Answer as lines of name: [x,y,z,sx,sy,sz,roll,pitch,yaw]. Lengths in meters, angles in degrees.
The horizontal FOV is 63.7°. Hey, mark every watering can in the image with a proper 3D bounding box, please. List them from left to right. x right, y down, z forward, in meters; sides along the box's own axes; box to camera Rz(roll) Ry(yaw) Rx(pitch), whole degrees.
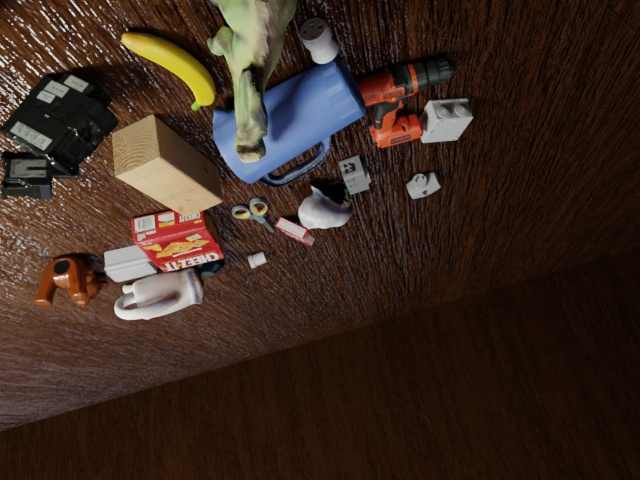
watering can: [-0.425,0.133,1.360,0.225,0.103,0.349,-17,-167,-19]

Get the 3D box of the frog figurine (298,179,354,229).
frog figurine: [0.004,-0.063,1.245,0.139,0.124,0.156,-21,154,-42]

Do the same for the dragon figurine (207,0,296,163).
dragon figurine: [-0.074,-0.236,0.634,0.122,0.247,0.402,-4,157,-12]
